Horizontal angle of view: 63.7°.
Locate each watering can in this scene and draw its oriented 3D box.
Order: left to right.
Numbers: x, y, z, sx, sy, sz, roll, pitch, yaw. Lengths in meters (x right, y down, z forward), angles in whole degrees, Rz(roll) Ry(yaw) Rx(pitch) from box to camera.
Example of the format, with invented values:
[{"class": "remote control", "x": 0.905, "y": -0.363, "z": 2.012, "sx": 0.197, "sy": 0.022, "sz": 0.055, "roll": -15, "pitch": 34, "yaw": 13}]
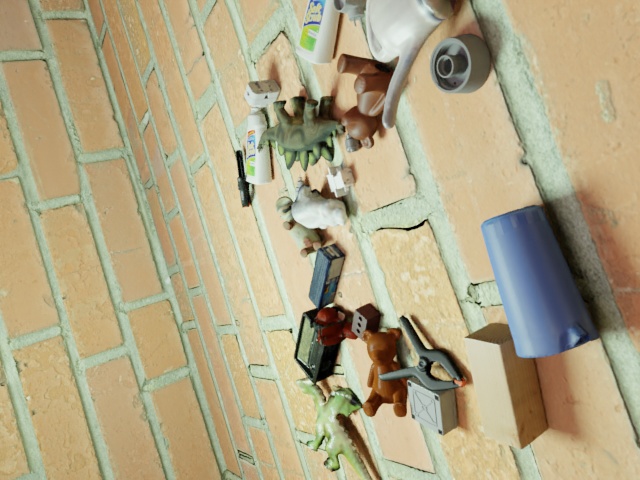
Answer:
[{"class": "watering can", "x": 0.167, "y": -0.405, "z": 0.982, "sx": 0.222, "sy": 0.104, "sz": 0.351, "roll": -22, "pitch": 70, "yaw": 58}]

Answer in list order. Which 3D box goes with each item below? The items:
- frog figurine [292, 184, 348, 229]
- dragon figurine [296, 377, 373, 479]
[{"class": "frog figurine", "x": 0.004, "y": -0.071, "z": 1.402, "sx": 0.161, "sy": 0.123, "sz": 0.135, "roll": 42, "pitch": 170, "yaw": 28}, {"class": "dragon figurine", "x": 0.066, "y": 0.578, "z": 1.609, "sx": 0.415, "sy": 0.123, "sz": 0.238, "roll": 32, "pitch": 121, "yaw": 37}]
